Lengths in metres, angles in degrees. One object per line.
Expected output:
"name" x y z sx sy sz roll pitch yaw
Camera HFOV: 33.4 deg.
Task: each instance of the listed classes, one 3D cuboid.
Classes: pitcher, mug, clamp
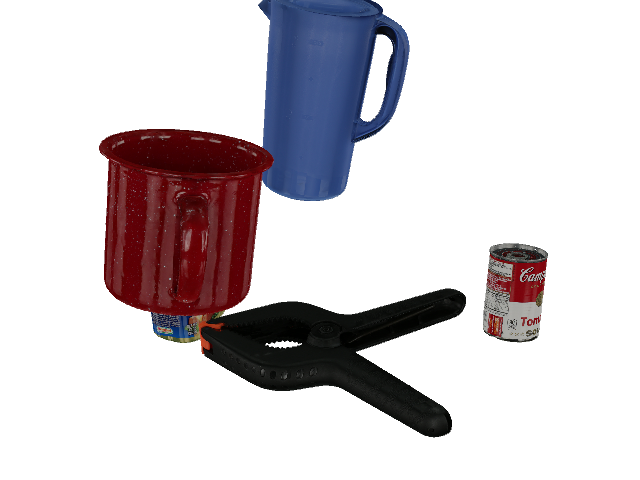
"pitcher" 0.003 -0.173 1.286 0.144 0.243 0.149 -6 28 -27
"mug" -0.073 -0.006 0.572 0.093 0.081 0.117 1 20 -15
"clamp" 0.012 0.078 0.824 0.210 0.036 0.164 7 31 16

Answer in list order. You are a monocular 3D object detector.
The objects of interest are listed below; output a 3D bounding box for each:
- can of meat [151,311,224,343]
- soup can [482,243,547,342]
"can of meat" -0.127 0.040 1.039 0.057 0.084 0.102 8 27 19
"soup can" 0.229 0.061 1.261 0.068 0.102 0.068 3 16 -1
